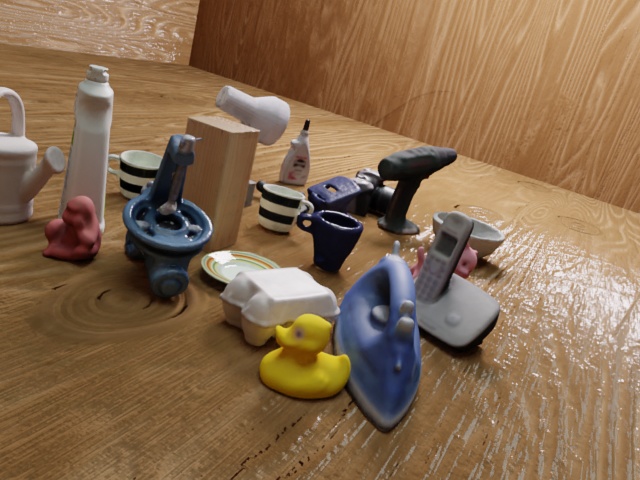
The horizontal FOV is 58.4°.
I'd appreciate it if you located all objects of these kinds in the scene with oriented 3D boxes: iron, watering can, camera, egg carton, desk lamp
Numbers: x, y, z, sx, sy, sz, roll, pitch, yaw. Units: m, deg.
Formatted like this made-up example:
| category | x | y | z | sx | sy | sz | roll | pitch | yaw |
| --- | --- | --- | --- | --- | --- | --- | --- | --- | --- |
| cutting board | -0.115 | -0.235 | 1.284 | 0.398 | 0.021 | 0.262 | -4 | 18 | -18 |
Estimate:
| category | x | y | z | sx | sy | sz | roll | pitch | yaw |
| --- | --- | --- | --- | --- | --- | --- | --- | --- | --- |
| iron | 0.090 | 0.103 | 0.719 | 0.118 | 0.141 | 0.258 | 14 | 19 | -5 |
| watering can | -0.468 | -0.128 | 0.854 | 0.173 | 0.194 | 0.100 | 9 | 20 | -16 |
| camera | 0.140 | -0.115 | 1.426 | 0.136 | 0.101 | 0.143 | 23 | 20 | 21 |
| egg carton | -0.053 | 0.086 | 0.766 | 0.151 | 0.069 | 0.107 | -3 | 26 | -42 |
| desk lamp | -0.193 | -0.263 | 1.412 | 0.204 | 0.213 | 0.117 | 1 | 23 | -35 |

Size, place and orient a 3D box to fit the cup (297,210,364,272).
| category | x | y | z | sx | sy | sz | roll | pitch | yaw |
| --- | --- | --- | --- | --- | --- | --- | --- | --- | --- |
| cup | 0.009 | 0.004 | 1.005 | 0.118 | 0.095 | 0.091 | 12 | 19 | -10 |

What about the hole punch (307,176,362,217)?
| category | x | y | z | sx | sy | sz | roll | pitch | yaw |
| --- | --- | --- | --- | --- | --- | --- | --- | --- | --- |
| hole punch | 0.029 | -0.098 | 1.309 | 0.101 | 0.091 | 0.108 | 2 | 23 | -34 |

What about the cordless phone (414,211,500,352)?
| category | x | y | z | sx | sy | sz | roll | pitch | yaw |
| --- | --- | --- | --- | --- | --- | --- | --- | --- | --- |
| cordless phone | 0.209 | 0.060 | 0.863 | 0.094 | 0.185 | 0.147 | -4 | 27 | -44 |

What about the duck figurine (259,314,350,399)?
| category | x | y | z | sx | sy | sz | roll | pitch | yaw |
| --- | --- | --- | --- | --- | --- | --- | --- | --- | --- |
| duck figurine | -0.011 | 0.128 | 0.657 | 0.105 | 0.086 | 0.077 | 11 | 19 | -11 |

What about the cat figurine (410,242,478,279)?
| category | x | y | z | sx | sy | sz | roll | pitch | yaw |
| --- | --- | --- | --- | --- | --- | --- | --- | --- | --- |
| cat figurine | 0.224 | 0.044 | 1.022 | 0.128 | 0.118 | 0.067 | 10 | 20 | -14 |

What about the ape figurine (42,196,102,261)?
| category | x | y | z | sx | sy | sz | roll | pitch | yaw |
| --- | --- | --- | --- | --- | --- | --- | --- | --- | --- |
| ape figurine | -0.340 | -0.018 | 0.802 | 0.077 | 0.092 | 0.076 | 28 | 23 | 33 |

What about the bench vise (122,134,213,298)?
| category | x | y | z | sx | sy | sz | roll | pitch | yaw |
| --- | --- | --- | --- | --- | --- | --- | --- | --- | --- |
| bench vise | -0.227 | -0.056 | 0.799 | 0.122 | 0.220 | 0.206 | -6 | 28 | -46 |

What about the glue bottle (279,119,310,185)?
| category | x | y | z | sx | sy | sz | roll | pitch | yaw |
| --- | --- | --- | --- | --- | --- | --- | --- | --- | --- |
| glue bottle | -0.053 | -0.229 | 1.485 | 0.078 | 0.173 | 0.037 | 1 | 24 | -36 |

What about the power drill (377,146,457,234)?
| category | x | y | z | sx | sy | sz | roll | pitch | yaw |
| --- | --- | --- | --- | --- | --- | --- | --- | --- | --- |
| power drill | 0.216 | -0.123 | 1.343 | 0.230 | 0.208 | 0.075 | -3 | 26 | -42 |

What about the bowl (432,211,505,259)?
| category | x | y | z | sx | sy | sz | roll | pitch | yaw |
| --- | --- | --- | --- | --- | --- | --- | --- | --- | --- |
| bowl | 0.325 | -0.001 | 1.293 | 0.167 | 0.075 | 0.167 | 14 | 19 | -5 |
